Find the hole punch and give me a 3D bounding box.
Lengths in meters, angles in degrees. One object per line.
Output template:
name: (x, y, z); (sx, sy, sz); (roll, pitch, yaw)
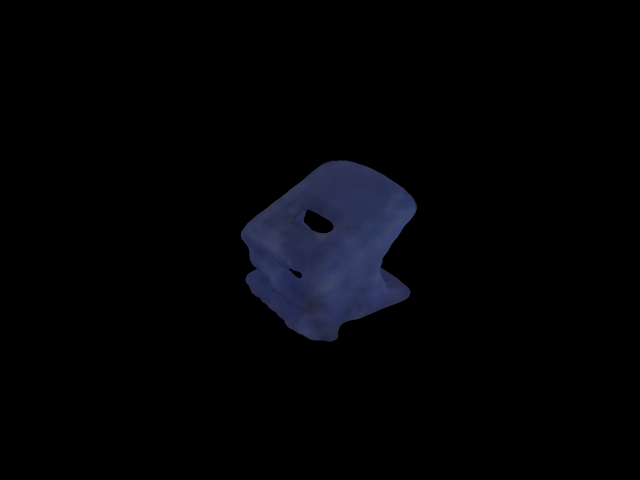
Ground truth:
hole punch: (0.004, 0.001, 0.400); (0.101, 0.091, 0.108); (-18, 32, -31)
